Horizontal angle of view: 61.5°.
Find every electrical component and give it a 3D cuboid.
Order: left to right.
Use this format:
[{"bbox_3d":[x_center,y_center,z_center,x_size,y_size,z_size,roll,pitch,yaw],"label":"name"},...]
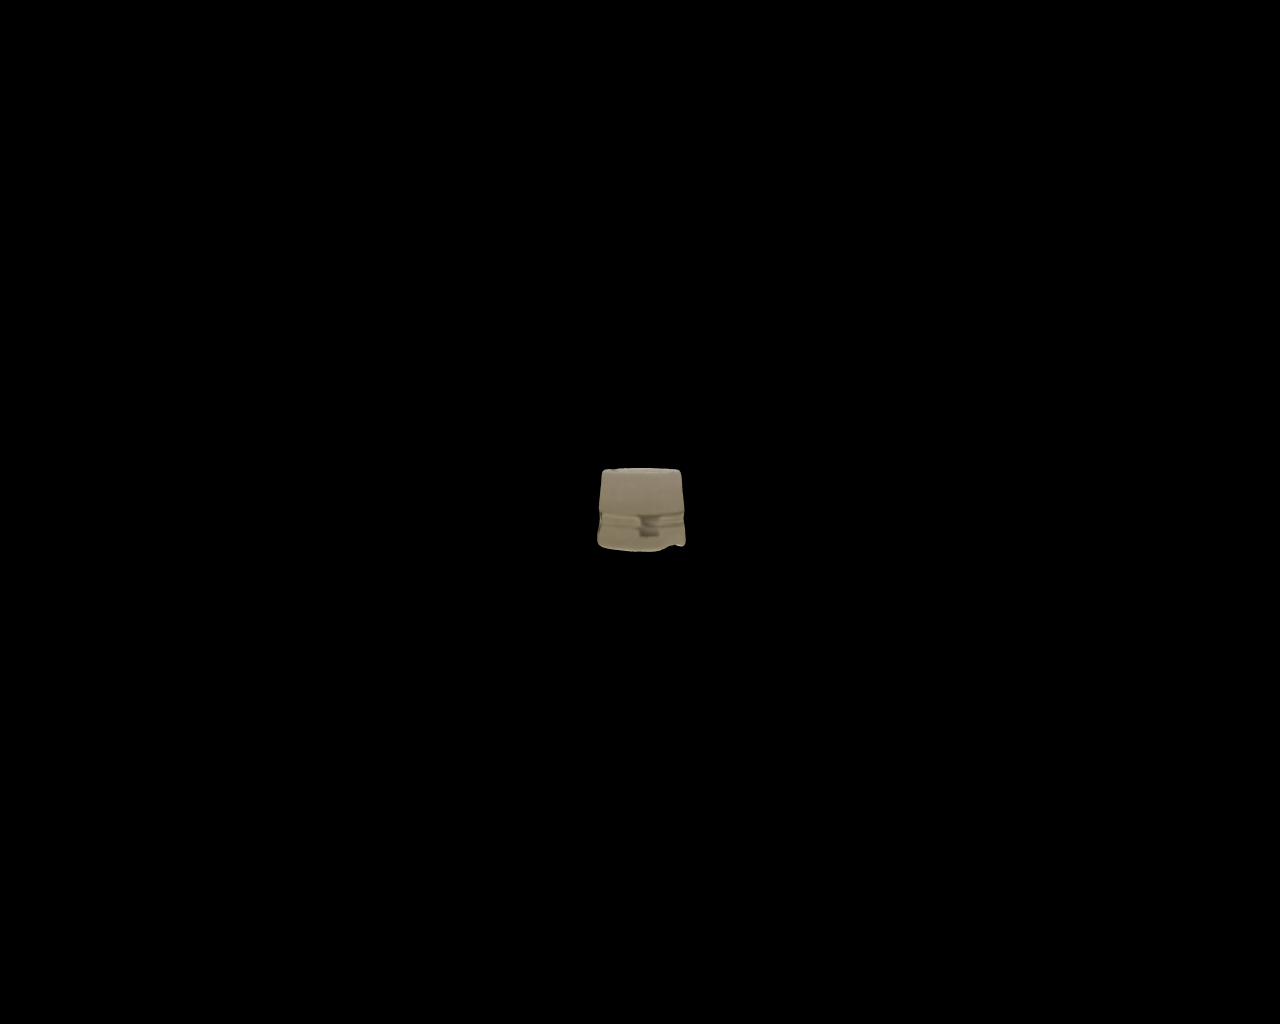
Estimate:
[{"bbox_3d":[0.001,-0.003,0.650,0.055,0.047,0.055,0,5,0],"label":"electrical component"}]
